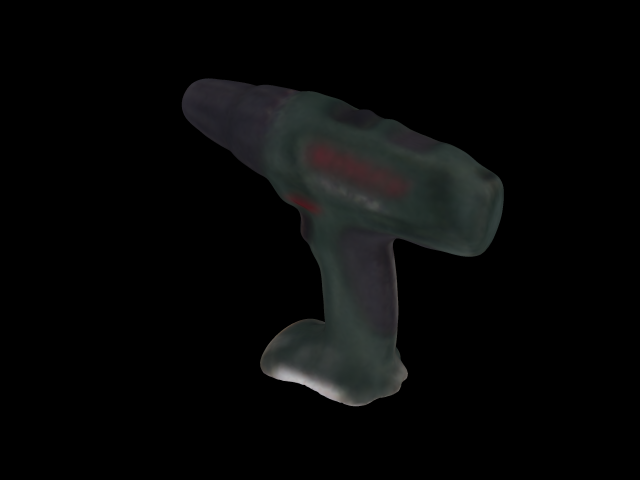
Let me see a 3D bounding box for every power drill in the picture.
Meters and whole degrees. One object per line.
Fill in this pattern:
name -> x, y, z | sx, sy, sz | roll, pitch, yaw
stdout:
power drill -> 0.004, 0.001, 0.400 | 0.228, 0.208, 0.076 | 12, 28, 25
